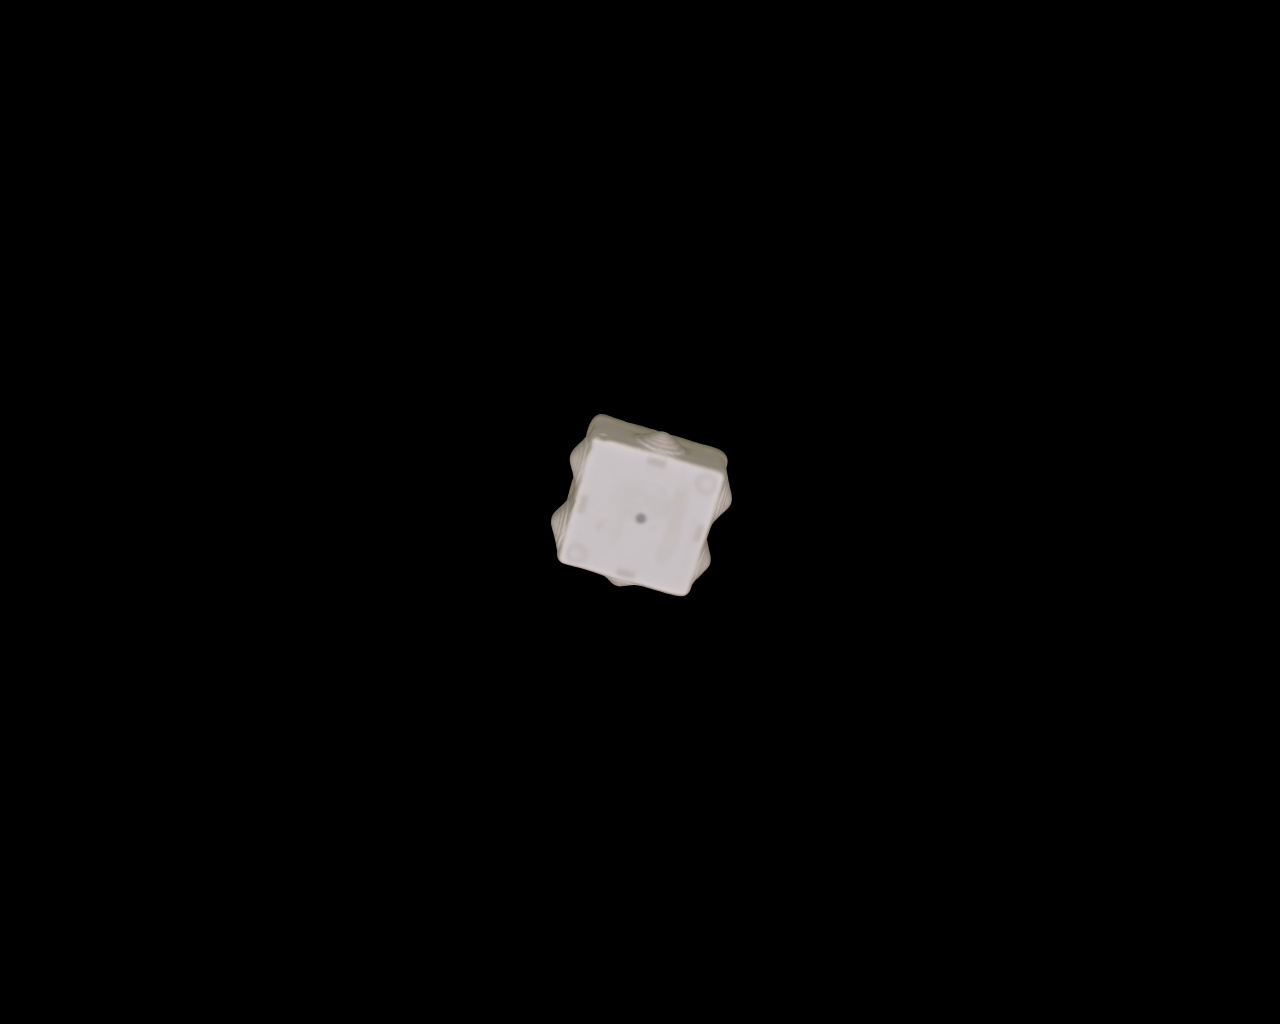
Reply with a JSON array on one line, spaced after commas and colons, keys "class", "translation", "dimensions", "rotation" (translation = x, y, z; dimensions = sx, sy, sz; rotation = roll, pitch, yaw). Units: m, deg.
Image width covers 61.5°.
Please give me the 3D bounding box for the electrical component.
[{"class": "electrical component", "translation": [0.001, -0.003, 0.650], "dimensions": [0.100, 0.099, 0.048], "rotation": [17, 16, -5]}]
